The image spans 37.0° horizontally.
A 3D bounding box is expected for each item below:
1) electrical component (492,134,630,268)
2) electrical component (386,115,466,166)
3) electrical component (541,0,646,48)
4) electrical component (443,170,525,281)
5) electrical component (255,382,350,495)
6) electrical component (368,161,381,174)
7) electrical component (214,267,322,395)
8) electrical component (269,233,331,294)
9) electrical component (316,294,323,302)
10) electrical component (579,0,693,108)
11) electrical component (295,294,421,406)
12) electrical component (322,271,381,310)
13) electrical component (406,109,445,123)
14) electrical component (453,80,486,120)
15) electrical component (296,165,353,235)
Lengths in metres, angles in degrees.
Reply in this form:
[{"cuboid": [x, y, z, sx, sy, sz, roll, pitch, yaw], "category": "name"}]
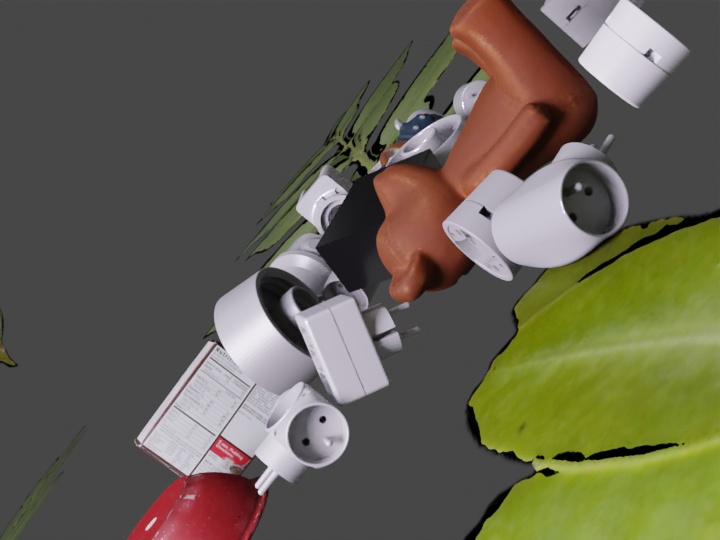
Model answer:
[{"cuboid": [0.120, -0.045, 0.606, 0.079, 0.043, 0.077, -55, 11, -21], "category": "electrical component"}, {"cuboid": [0.072, -0.096, 1.003, 0.099, 0.064, 0.099, -35, 19, 14], "category": "electrical component"}, {"cuboid": [0.200, -0.231, 0.874, 0.089, 0.056, 0.050, -45, 12, 31], "category": "electrical component"}, {"cuboid": [0.087, -0.029, 0.665, 0.047, 0.055, 0.055, -49, 10, -8], "category": "electrical component"}, {"cuboid": [-0.047, 0.122, 0.748, 0.079, 0.044, 0.077, -52, 10, -6], "category": "electrical component"}, {"cuboid": [0.030, -0.089, 1.142, 0.040, 0.046, 0.040, -49, 10, 12], "category": "electrical component"}, {"cuboid": [-0.064, 0.047, 0.922, 0.060, 0.108, 0.108, -40, 14, 23], "category": "electrical component"}, {"cuboid": [-0.045, 0.008, 1.041, 0.080, 0.080, 0.051, -42, 8, 41], "category": "electrical component"}, {"cuboid": [-0.038, 0.042, 0.992, 0.062, 0.048, 0.048, -31, 22, 43], "category": "electrical component"}, {"cuboid": [0.171, -0.134, 0.672, 0.047, 0.055, 0.055, -52, 9, 19], "category": "electrical component"}, {"cuboid": [0.004, 0.047, 0.750, 0.077, 0.065, 0.047, -24, 6, -10], "category": "electrical component"}, {"cuboid": [0.000, 0.000, 0.971, 0.043, 0.043, 0.081, -42, 14, 42], "category": "electrical component"}, {"cuboid": [0.064, -0.137, 1.169, 0.079, 0.044, 0.077, -50, 10, 7], "category": "electrical component"}, {"cuboid": [0.113, -0.166, 1.071, 0.040, 0.040, 0.078, -52, 10, -2], "category": "electrical component"}, {"cuboid": [-0.017, -0.059, 1.117, 0.050, 0.089, 0.055, -48, 11, 16], "category": "electrical component"}]
